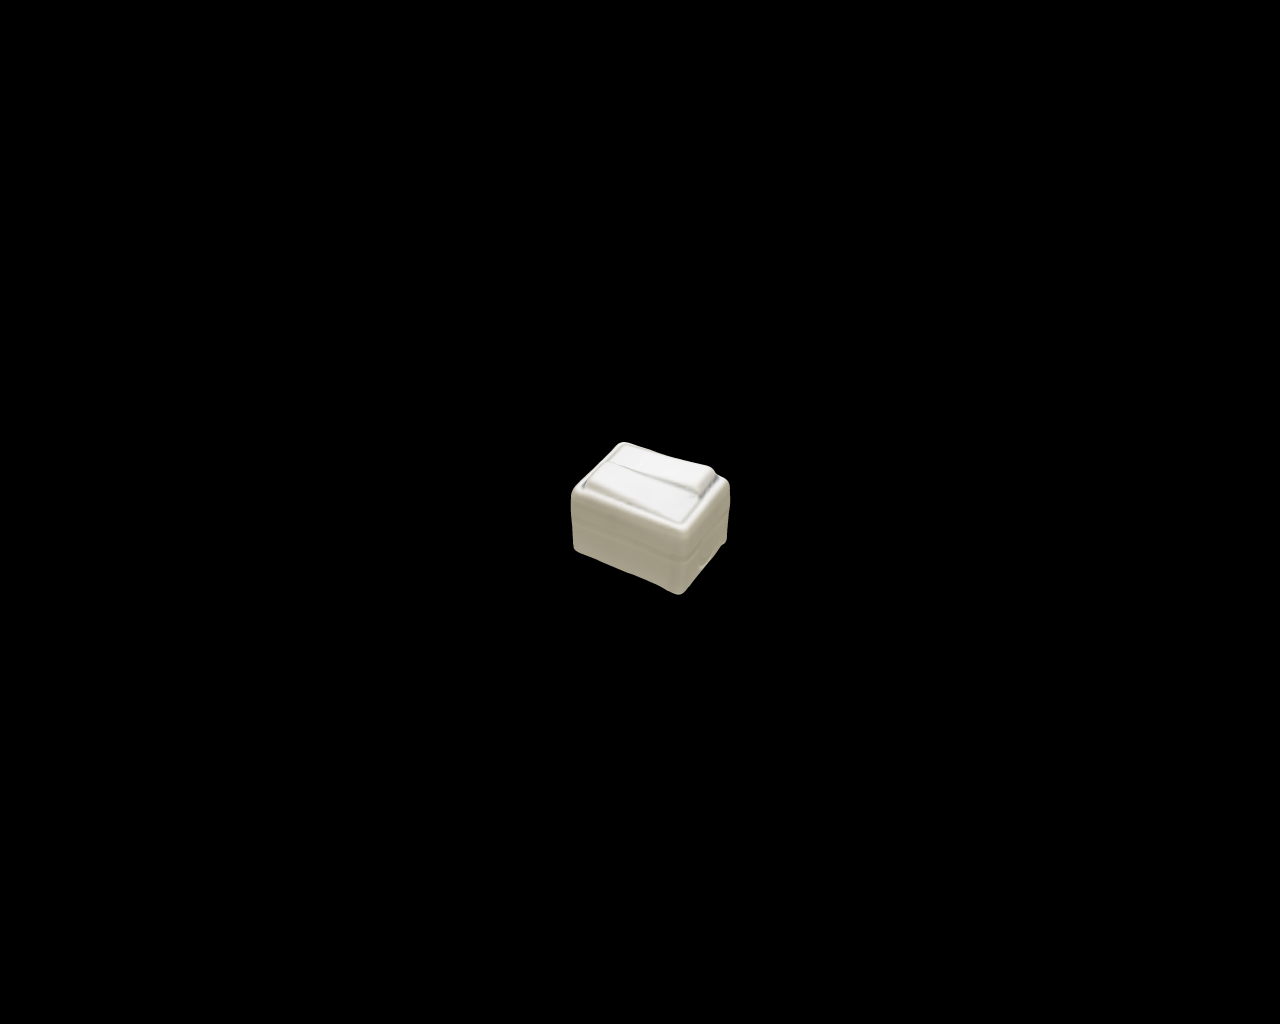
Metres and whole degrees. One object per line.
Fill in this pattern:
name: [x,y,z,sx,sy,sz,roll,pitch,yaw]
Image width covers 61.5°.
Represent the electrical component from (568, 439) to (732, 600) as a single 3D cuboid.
electrical component: [0.001,-0.003,0.650,0.096,0.061,0.062,22,45,23]
